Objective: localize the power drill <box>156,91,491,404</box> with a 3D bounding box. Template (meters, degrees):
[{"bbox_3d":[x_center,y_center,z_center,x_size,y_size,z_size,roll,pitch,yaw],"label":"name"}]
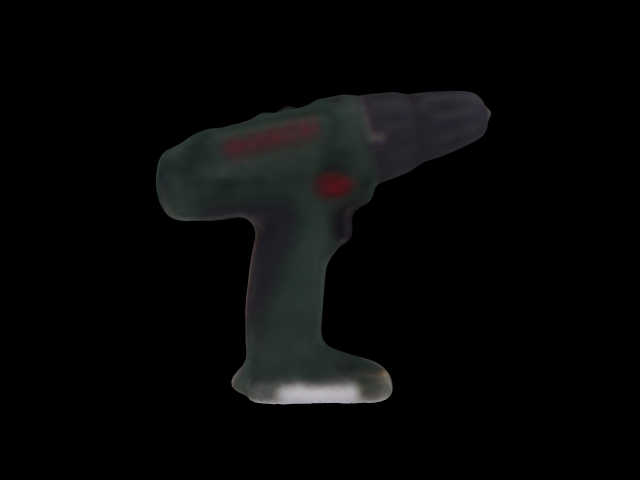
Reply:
[{"bbox_3d":[0.004,0.001,0.400,0.229,0.208,0.075,0,0,0],"label":"power drill"}]
